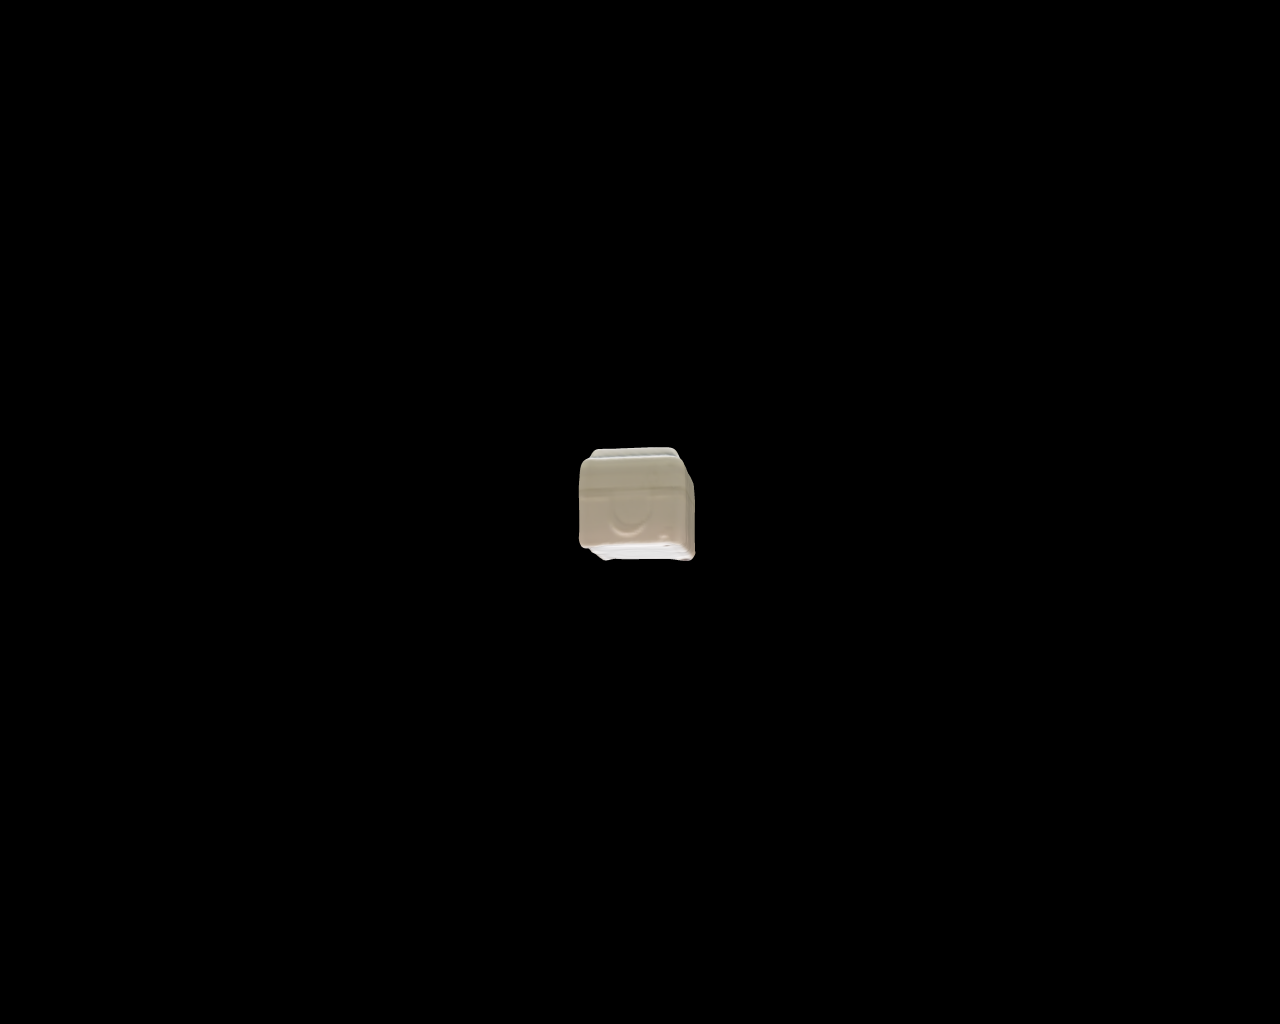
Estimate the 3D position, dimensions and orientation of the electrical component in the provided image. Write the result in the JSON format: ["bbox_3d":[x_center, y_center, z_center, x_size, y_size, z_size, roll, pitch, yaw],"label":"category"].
[{"bbox_3d":[0.001,-0.003,0.650,0.062,0.061,0.096,-1,-9,7],"label":"electrical component"}]
